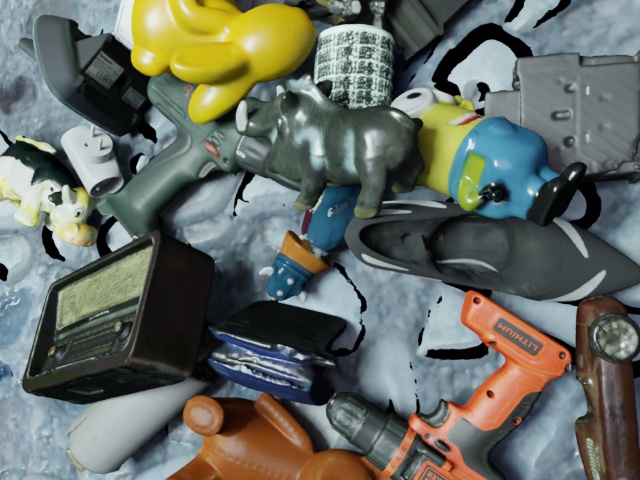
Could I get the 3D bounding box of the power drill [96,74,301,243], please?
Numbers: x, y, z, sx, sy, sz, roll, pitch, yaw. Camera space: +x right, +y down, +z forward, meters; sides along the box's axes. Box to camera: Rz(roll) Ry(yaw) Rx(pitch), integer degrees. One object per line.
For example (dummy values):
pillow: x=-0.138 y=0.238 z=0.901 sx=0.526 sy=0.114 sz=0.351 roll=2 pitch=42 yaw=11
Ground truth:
power drill: x=-0.135 y=-0.068 z=0.588 sx=0.232 sy=0.086 sz=0.207 roll=45 pitch=104 yaw=17

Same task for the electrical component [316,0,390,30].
electrical component: x=0.032 y=-0.253 z=0.515 sx=0.078 sy=0.045 sz=0.102 roll=4 pitch=94 yaw=-6

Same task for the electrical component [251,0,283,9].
electrical component: x=-0.044 y=-0.256 z=0.597 sx=0.063 sy=0.021 sz=0.094 roll=16 pitch=92 yaw=18

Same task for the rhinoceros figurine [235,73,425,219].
rhinoceros figurine: x=-0.001 y=-0.086 z=0.468 sx=0.191 sy=0.073 sz=0.111 roll=19 pitch=131 yaw=39

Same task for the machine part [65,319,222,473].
machine part: x=-0.197 y=0.179 z=0.597 sx=0.243 sy=0.079 sz=0.079 roll=-44 pitch=76 yaw=11

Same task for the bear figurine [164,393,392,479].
bear figurine: x=-0.033 y=0.231 z=0.517 sx=0.196 sy=0.132 sz=0.120 roll=20 pitch=90 yaw=24

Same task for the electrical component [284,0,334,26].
electrical component: x=0.006 y=-0.288 z=0.556 sx=0.075 sy=0.048 sz=0.119 roll=8 pitch=91 yaw=-7

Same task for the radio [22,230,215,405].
radio: x=-0.212 y=0.088 z=0.551 sx=0.230 sy=0.073 sz=0.131 roll=-22 pitch=53 yaw=37

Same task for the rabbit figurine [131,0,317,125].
rabbit figurine: x=-0.093 y=-0.200 z=0.522 sx=0.173 sy=0.121 sz=0.162 roll=16 pitch=63 yaw=12

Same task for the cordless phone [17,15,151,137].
cordless phone: x=-0.294 y=-0.205 z=0.609 sx=0.184 sy=0.146 sz=0.088 roll=31 pitch=89 yaw=15

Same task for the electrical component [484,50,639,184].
electrical component: x=0.218 y=-0.106 z=0.488 sx=0.134 sy=0.058 sz=0.114 roll=-1 pitch=85 yaw=17

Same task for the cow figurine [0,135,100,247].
cow figurine: x=-0.327 y=-0.059 z=0.658 sx=0.167 sy=0.068 sz=0.098 roll=28 pitch=90 yaw=16

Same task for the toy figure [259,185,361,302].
toy figure: x=0.000 y=0.000 z=0.552 sx=0.064 sy=0.058 sz=0.154 roll=44 pitch=101 yaw=10

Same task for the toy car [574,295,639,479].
toy car: x=0.242 y=0.148 z=0.451 sx=0.053 sy=0.089 sz=0.202 roll=-3 pitch=88 yaw=16

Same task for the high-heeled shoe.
high-heeled shoe: x=0.149 y=0.008 z=0.458 sx=0.249 sy=0.145 sz=0.086 roll=6 pitch=90 yaw=20

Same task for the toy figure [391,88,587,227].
toy figure: x=0.125 y=-0.068 z=0.460 sx=0.180 sy=0.082 sz=0.089 roll=39 pitch=114 yaw=33

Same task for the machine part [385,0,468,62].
machine part: x=0.124 y=-0.249 z=0.535 sx=0.139 sy=0.039 sz=0.084 roll=-35 pitch=72 yaw=15

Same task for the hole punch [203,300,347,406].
hole punch: x=-0.042 y=0.121 z=0.535 sx=0.142 sy=0.116 sz=0.092 roll=14 pitch=100 yaw=18
